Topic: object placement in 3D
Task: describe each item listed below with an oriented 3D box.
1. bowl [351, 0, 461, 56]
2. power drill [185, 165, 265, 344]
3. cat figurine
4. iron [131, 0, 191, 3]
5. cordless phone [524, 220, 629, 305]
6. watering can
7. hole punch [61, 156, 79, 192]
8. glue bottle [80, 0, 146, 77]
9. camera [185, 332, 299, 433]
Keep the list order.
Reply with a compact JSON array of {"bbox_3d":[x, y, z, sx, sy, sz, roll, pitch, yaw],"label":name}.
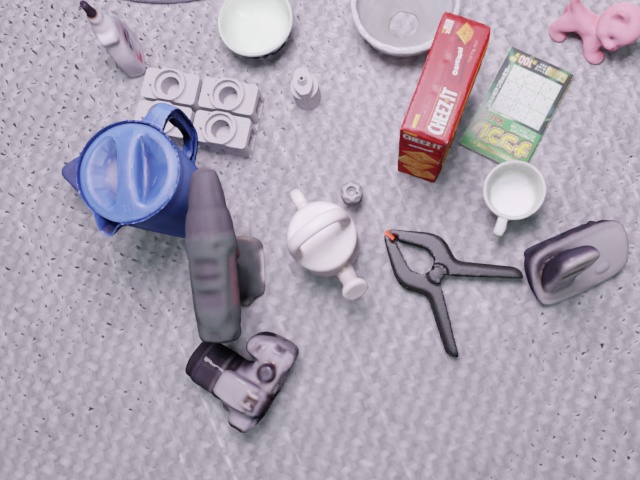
[{"bbox_3d":[0.132,-0.358,0.901,0.167,0.075,0.167,-1,83,5],"label":"bowl"},{"bbox_3d":[-0.136,0.028,0.813,0.075,0.208,0.230,-5,83,5],"label":"power drill"},{"bbox_3d":[0.420,-0.323,0.848,0.127,0.118,0.067,34,88,8],"label":"cat figurine"},{"bbox_3d":[-0.282,-0.467,0.920,0.258,0.141,0.119,-6,83,5],"label":"iron"},{"bbox_3d":[0.363,0.024,0.778,0.147,0.185,0.094,-28,81,2],"label":"cordless phone"},{"bbox_3d":[0.009,0.002,0.810,0.172,0.194,0.101,36,88,9],"label":"watering can"},{"bbox_3d":[-0.333,-0.103,0.907,0.108,0.091,0.101,40,88,9],"label":"hole punch"},{"bbox_3d":[-0.325,-0.321,0.891,0.037,0.173,0.078,-21,81,3],"label":"glue bottle"},{"bbox_3d":[-0.122,0.192,0.847,0.136,0.101,0.143,30,87,8],"label":"camera"}]
